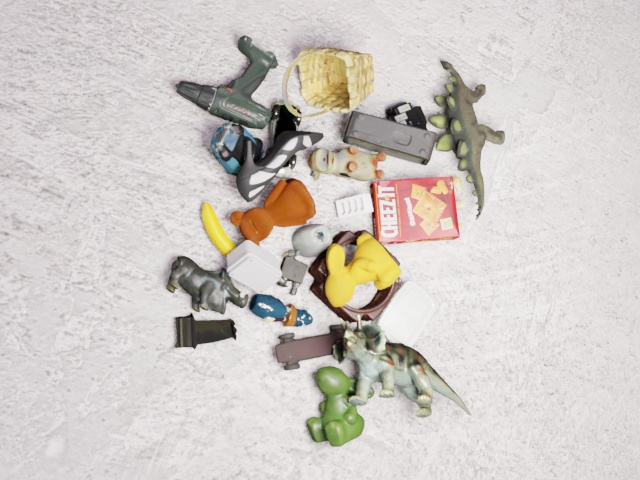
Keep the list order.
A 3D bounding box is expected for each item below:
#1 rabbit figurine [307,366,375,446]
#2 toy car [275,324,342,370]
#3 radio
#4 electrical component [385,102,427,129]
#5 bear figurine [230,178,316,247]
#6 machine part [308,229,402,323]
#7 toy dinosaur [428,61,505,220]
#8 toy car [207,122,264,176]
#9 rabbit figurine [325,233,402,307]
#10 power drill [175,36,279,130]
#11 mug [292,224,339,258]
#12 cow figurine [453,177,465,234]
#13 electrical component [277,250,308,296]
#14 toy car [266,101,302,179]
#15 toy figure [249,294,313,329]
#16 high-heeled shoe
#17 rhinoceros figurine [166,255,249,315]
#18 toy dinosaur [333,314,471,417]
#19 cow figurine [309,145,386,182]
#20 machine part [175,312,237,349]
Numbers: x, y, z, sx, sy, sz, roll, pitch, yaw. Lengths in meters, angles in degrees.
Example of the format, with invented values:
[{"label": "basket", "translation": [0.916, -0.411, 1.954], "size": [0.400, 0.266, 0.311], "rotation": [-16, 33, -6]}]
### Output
[{"label": "rabbit figurine", "translation": [0.050, 0.377, 1.264], "size": [0.159, 0.121, 0.170], "rotation": [-9, 86, -28]}, {"label": "toy car", "translation": [-0.015, 0.257, 1.292], "size": [0.202, 0.053, 0.089], "rotation": [-7, 80, -26]}, {"label": "radio", "translation": [0.176, -0.255, 1.355], "size": [0.230, 0.131, 0.073], "rotation": [15, 93, 2]}, {"label": "electrical component", "translation": [0.234, -0.306, 1.464], "size": [0.115, 0.058, 0.134], "rotation": [-22, 91, -24]}, {"label": "bear figurine", "translation": [-0.109, -0.060, 1.284], "size": [0.196, 0.132, 0.120], "rotation": [-34, 93, -3]}, {"label": "machine part", "translation": [0.089, 0.090, 1.338], "size": [0.201, 0.087, 0.201], "rotation": [43, 69, -10]}, {"label": "toy dinosaur", "translation": [0.402, -0.287, 1.481], "size": [0.198, 0.105, 0.471], "rotation": [-10, 78, -33]}, {"label": "toy car", "translation": [-0.210, -0.212, 1.253], "size": [0.103, 0.161, 0.109], "rotation": [19, 82, 27]}, {"label": "rabbit figurine", "translation": [0.078, 0.075, 1.234], "size": [0.173, 0.122, 0.162], "rotation": [-41, 95, -2]}, {"label": "power drill", "translation": [-0.205, -0.386, 1.297], "size": [0.232, 0.086, 0.207], "rotation": [27, 70, -17]}, {"label": "mug", "translation": [-0.003, -0.004, 1.305], "size": [0.109, 0.107, 0.080], "rotation": [-15, 90, -20]}, {"label": "cow figurine", "translation": [0.343, -0.094, 1.473], "size": [0.098, 0.068, 0.167], "rotation": [6, 79, -14]}, {"label": "electrical component", "translation": [-0.070, 0.074, 1.301], "size": [0.078, 0.045, 0.102], "rotation": [29, 73, -14]}, {"label": "toy car", "translation": [-0.092, -0.252, 1.334], "size": [0.073, 0.056, 0.201], "rotation": [9, 78, -16]}, {"label": "toy figure", "translation": [-0.090, 0.170, 1.274], "size": [0.154, 0.058, 0.064], "rotation": [23, 81, -21]}, {"label": "high-heeled shoe", "translation": [-0.086, -0.176, 1.265], "size": [0.249, 0.086, 0.145], "rotation": [-15, 115, -34]}, {"label": "rhinoceros figurine", "translation": [-0.254, 0.107, 1.217], "size": [0.190, 0.073, 0.112], "rotation": [32, 62, -12]}, {"label": "toy dinosaur", "translation": [0.185, 0.302, 1.276], "size": [0.404, 0.131, 0.192], "rotation": [22, 50, -28]}, {"label": "cow figurine", "translation": [0.057, -0.193, 1.359], "size": [0.195, 0.127, 0.085], "rotation": [5, 82, -35]}, {"label": "machine part", "translation": [-0.257, 0.204, 1.216], "size": [0.139, 0.039, 0.084], "rotation": [1, 77, -19]}]
